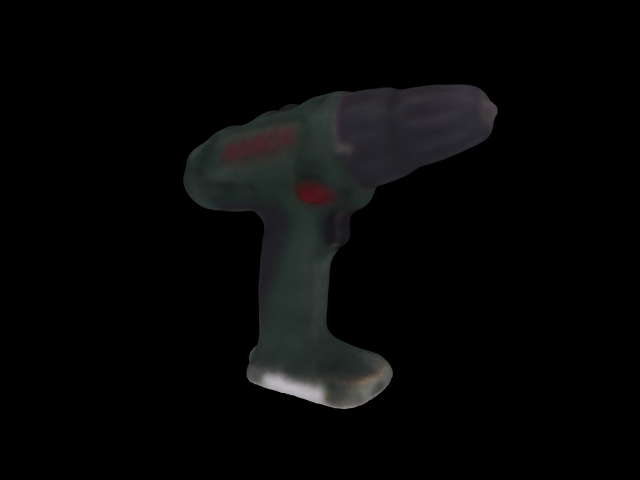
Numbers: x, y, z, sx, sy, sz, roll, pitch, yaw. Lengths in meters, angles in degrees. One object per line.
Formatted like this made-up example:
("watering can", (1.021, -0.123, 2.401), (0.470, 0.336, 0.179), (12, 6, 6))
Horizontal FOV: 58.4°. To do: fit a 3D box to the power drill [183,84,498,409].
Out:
("power drill", (0.004, 0.001, 0.400), (0.228, 0.208, 0.076), (7, 15, 31))
